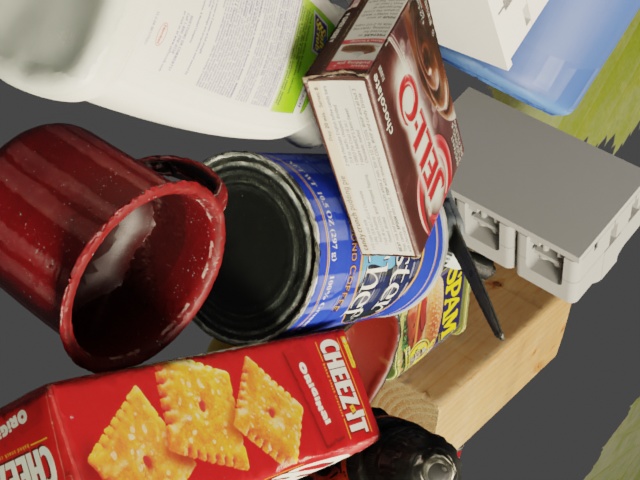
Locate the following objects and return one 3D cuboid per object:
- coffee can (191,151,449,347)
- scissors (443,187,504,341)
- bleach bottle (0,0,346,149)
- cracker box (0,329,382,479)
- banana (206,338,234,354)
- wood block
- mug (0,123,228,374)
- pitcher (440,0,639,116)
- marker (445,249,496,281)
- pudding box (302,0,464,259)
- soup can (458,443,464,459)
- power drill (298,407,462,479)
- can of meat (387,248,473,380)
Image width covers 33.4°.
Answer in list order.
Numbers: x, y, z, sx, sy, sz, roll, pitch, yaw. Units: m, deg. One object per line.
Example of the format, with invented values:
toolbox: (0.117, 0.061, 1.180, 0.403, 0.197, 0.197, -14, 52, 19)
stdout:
coffee can: (-0.004, 0.001, 0.609, 0.140, 0.103, 0.103, -6, 121, -55)
scissors: (0.072, -0.004, 0.677, 0.016, 0.202, 0.096, 2, 146, -19)
bleach bottle: (-0.041, -0.087, 0.507, 0.250, 0.068, 0.102, 18, 92, -63)
cracker box: (-0.094, 0.112, 0.519, 0.164, 0.072, 0.213, -28, 166, 30)
banana: (-0.070, 0.130, 0.674, 0.069, 0.037, 0.198, -109, -145, -72)
wood block: (0.119, 0.096, 0.905, 0.205, 0.091, 0.090, -33, 142, -39)
mug: (-0.095, -0.007, 0.481, 0.117, 0.082, 0.093, -37, 144, -34)
pitcher: (0.165, -0.204, 0.655, 0.149, 0.145, 0.243, 14, 108, -44)
marker: (0.074, 0.004, 0.754, 0.121, 0.020, 0.020, 20, 102, -24)
pudding box: (0.036, -0.060, 0.539, 0.090, 0.039, 0.113, -64, 143, -43)
soup can: (0.086, 0.226, 0.979, 0.068, 0.069, 0.102, 0, 106, -57)
power drill: (-0.016, 0.167, 0.599, 0.187, 0.057, 0.185, -36, -179, -16)
can of meat: (0.066, 0.046, 0.806, 0.083, 0.058, 0.102, -32, 137, -36)
